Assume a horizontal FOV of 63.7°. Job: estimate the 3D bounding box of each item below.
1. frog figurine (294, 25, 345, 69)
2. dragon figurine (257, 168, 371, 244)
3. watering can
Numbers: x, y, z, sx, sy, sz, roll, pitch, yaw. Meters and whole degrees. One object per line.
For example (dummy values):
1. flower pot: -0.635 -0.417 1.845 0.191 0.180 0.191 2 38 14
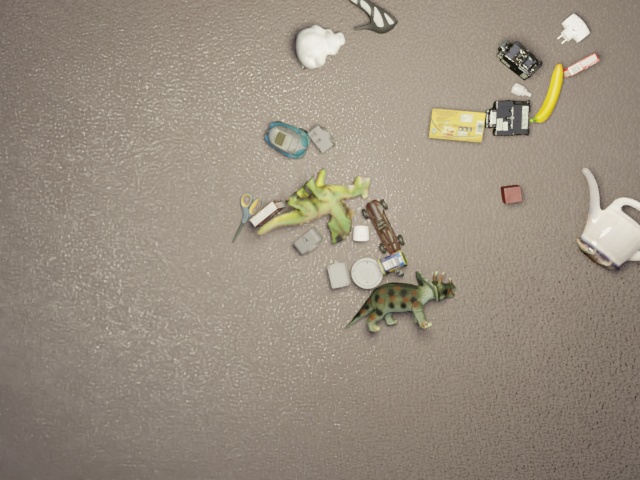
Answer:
1. frog figurine: 0.000 -0.638 1.697 0.159 0.122 0.138 -3 80 23
2. dragon figurine: 0.005 -0.089 1.768 0.409 0.123 0.242 -44 95 4
3. watering can: 0.894 -0.048 1.607 0.348 0.105 0.222 40 105 3
